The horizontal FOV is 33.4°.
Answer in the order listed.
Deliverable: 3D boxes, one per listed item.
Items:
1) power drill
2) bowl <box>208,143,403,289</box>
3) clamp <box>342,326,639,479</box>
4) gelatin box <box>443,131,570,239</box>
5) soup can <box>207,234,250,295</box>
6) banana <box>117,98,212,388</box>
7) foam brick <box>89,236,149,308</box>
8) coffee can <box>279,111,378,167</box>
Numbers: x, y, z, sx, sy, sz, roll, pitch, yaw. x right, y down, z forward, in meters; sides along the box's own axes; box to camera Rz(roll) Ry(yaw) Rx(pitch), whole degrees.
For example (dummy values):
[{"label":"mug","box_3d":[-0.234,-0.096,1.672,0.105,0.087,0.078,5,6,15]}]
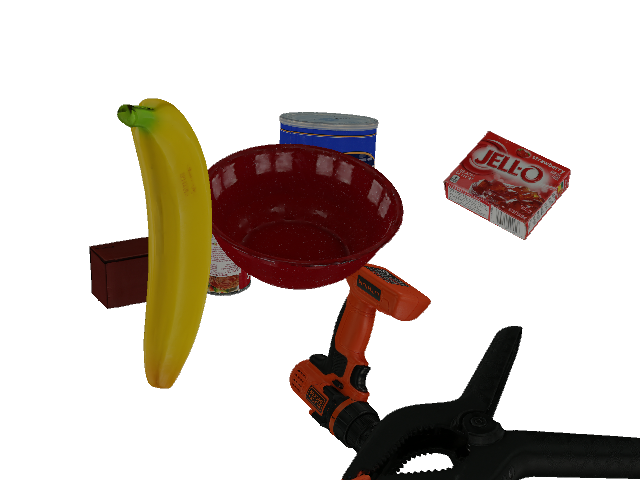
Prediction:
[{"label":"power drill","box_3d":[0.050,0.131,1.175,0.057,0.188,0.185,13,16,-41]},{"label":"bowl","box_3d":[-0.018,-0.011,0.838,0.162,0.055,0.162,4,37,-3]},{"label":"clamp","box_3d":[0.099,0.124,0.691,0.209,0.036,0.165,-14,32,-20]},{"label":"gelatin box","box_3d":[0.168,-0.052,0.964,0.089,0.073,0.030,31,-26,27]},{"label":"soup can","box_3d":[-0.118,0.006,1.287,0.068,0.102,0.068,1,26,-1]},{"label":"banana","box_3d":[-0.090,-0.006,0.616,0.037,0.198,0.069,18,40,25]},{"label":"foam brick","box_3d":[-0.189,0.031,1.081,0.078,0.051,0.053,-10,21,-27]},{"label":"coffee can","box_3d":[0.005,-0.059,1.120,0.103,0.140,0.103,3,13,-1]}]
